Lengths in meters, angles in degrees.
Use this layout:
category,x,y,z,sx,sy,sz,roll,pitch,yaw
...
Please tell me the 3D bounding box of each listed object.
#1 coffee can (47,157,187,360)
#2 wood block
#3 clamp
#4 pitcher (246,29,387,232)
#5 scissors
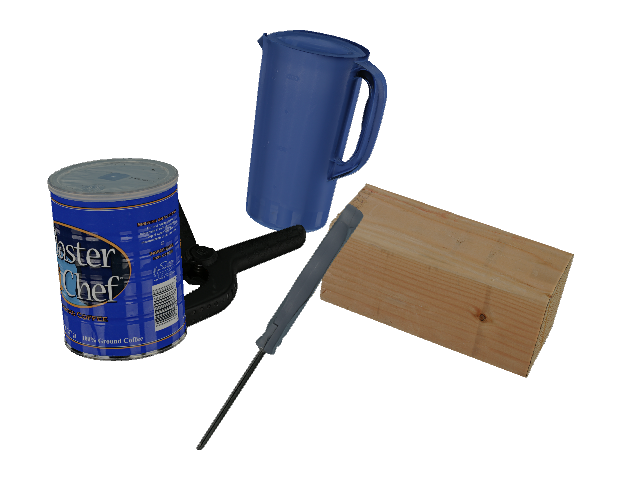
category,x,y,z,sx,sy,sz,roll,pitch,yaw
coffee can,-0.164,0.013,0.871,0.103,0.140,0.103,-1,19,0
wood block,0.113,0.034,0.985,0.206,0.091,0.090,20,37,18
clamp,-0.128,0.019,1.071,0.165,0.036,0.209,19,38,16
pitcher,-0.016,-0.134,1.337,0.144,0.243,0.149,4,22,-15
scissors,-0.029,0.059,0.720,0.016,0.201,0.096,33,-7,1
